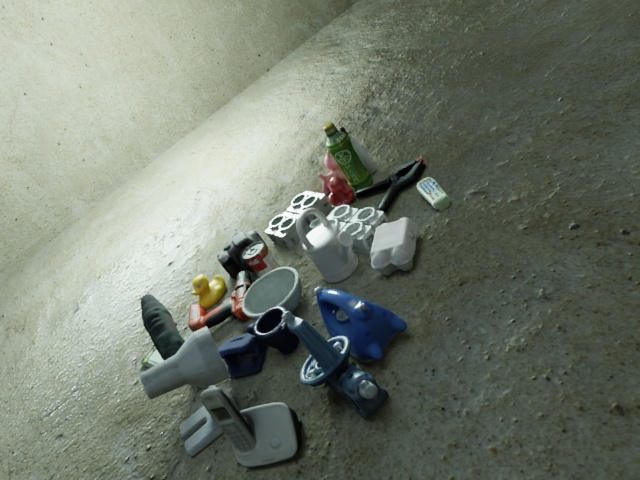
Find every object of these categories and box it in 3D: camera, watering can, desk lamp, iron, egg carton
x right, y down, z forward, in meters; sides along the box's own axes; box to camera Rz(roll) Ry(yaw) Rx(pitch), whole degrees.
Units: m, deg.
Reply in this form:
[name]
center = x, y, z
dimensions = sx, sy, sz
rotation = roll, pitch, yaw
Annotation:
[camera]
center = -0.220, 0.044, 1.660
dimensions = 0.143, 0.101, 0.136
rotation = -37, 30, -5
[watering can]
center = 0.014, 0.003, 1.398
dimensions = 0.172, 0.194, 0.101
rotation = -14, 36, 30
[desk lamp]
center = -0.260, 0.312, 1.205
dimensions = 0.203, 0.214, 0.117
rotation = -39, 31, -8
[iron]
center = 0.053, 0.152, 1.202
dimensions = 0.119, 0.142, 0.257
rotation = -46, 32, -19
[egg carton]
center = 0.178, 0.013, 1.349
dimensions = 0.107, 0.070, 0.150
rotation = -17, 34, 27

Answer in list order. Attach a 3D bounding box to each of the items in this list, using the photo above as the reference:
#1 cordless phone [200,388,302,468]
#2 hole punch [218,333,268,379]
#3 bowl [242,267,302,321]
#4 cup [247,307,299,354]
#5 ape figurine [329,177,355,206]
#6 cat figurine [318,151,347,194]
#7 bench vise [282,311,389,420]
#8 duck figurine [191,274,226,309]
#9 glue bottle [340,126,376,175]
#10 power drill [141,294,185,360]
[cordless phone]
center = -0.129, 0.337, 1.071
dimensions = 0.147, 0.185, 0.094
rotation = -22, 33, 21
[hole punch]
center = -0.190, 0.256, 1.339
dimensions = 0.108, 0.091, 0.101
rotation = -19, 33, 24
[bowl]
center = -0.107, 0.150, 1.426
dimensions = 0.167, 0.075, 0.167
rotation = -24, 32, 17
[cup]
center = -0.101, 0.217, 1.305
dimensions = 0.117, 0.095, 0.092
rotation = -17, 35, 27
[ape figurine]
center = 0.057, -0.144, 1.668
dimensions = 0.077, 0.092, 0.076
rotation = -11, 37, 34
[cat figurine]
center = 0.038, -0.221, 1.771
dimensions = 0.067, 0.118, 0.128
rotation = 4, 47, 47
[bench vise]
center = 0.028, 0.216, 1.056
dimensions = 0.206, 0.220, 0.122
rotation = -1, 44, 43
[duck figurine]
center = -0.327, 0.135, 1.650
dimensions = 0.077, 0.086, 0.105
rotation = 4, 47, 47
[glue bottle]
center = 0.103, -0.270, 1.722
dimensions = 0.037, 0.173, 0.077
rotation = -45, 32, -17
[power drill]
center = -0.350, 0.247, 1.390
dimensions = 0.076, 0.209, 0.228
rotation = -39, 31, -8
